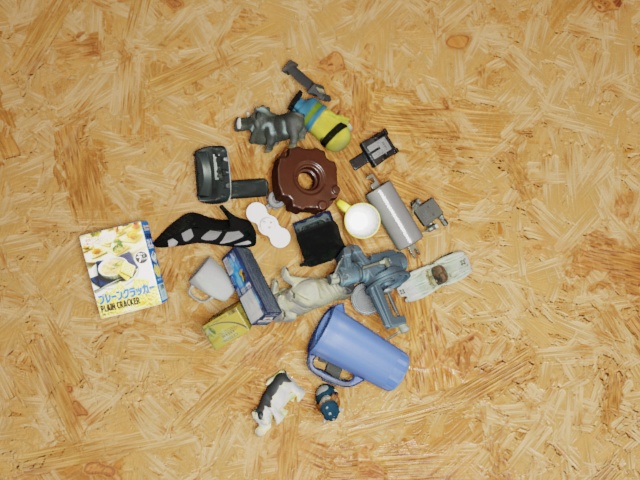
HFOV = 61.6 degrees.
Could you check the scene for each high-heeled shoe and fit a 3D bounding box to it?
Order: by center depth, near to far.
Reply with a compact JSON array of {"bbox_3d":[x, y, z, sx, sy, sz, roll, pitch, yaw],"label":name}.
[{"bbox_3d":[-0.290,-0.001,1.375,0.249,0.086,0.145,-23,124,16],"label":"high-heeled shoe"}]

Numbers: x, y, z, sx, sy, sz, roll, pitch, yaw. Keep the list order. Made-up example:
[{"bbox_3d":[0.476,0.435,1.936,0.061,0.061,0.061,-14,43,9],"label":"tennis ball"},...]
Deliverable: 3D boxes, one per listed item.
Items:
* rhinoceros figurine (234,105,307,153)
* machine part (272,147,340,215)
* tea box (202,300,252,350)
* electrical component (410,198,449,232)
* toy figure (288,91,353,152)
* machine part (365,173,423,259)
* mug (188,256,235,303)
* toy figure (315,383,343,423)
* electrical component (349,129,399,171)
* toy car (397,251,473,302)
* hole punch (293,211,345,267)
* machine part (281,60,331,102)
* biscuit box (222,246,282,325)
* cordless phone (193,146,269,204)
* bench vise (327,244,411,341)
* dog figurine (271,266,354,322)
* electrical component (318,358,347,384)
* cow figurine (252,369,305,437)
[{"bbox_3d":[-0.125,-0.278,1.334,0.191,0.073,0.111,3,122,25],"label":"rhinoceros figurine"},{"bbox_3d":[-0.035,-0.149,1.340,0.179,0.056,0.179,4,78,-21],"label":"machine part"},{"bbox_3d":[-0.220,0.202,1.317,0.098,0.169,0.068,-30,91,0],"label":"tea box"},{"bbox_3d":[0.278,-0.066,1.389,0.078,0.045,0.102,-29,92,0],"label":"electrical component"},{"bbox_3d":[-0.001,-0.295,1.357,0.180,0.082,0.089,34,89,-5],"label":"toy figure"},{"bbox_3d":[0.189,-0.062,1.371,0.079,0.079,0.243,-31,91,-1],"label":"machine part"},{"bbox_3d":[-0.273,0.114,1.359,0.107,0.081,0.109,39,85,-12],"label":"mug"},{"bbox_3d":[0.018,0.403,1.337,0.058,0.154,0.064,29,91,-5],"label":"toy figure"},{"bbox_3d":[0.133,-0.225,1.380,0.119,0.048,0.074,-28,91,-3],"label":"electrical component"},{"bbox_3d":[0.293,0.094,1.388,0.202,0.056,0.073,-25,92,-2],"label":"toy car"},{"bbox_3d":[-0.003,-0.004,1.371,0.142,0.092,0.115,-21,121,-4],"label":"hole punch"},{"bbox_3d":[-0.032,-0.397,1.361,0.139,0.084,0.039,42,115,6],"label":"machine part"},{"bbox_3d":[-0.170,0.111,1.321,0.059,0.062,0.203,-43,61,25],"label":"biscuit box"},{"bbox_3d":[-0.224,-0.168,1.364,0.184,0.089,0.146,-5,90,-13],"label":"cordless phone"},{"bbox_3d":[0.139,0.119,1.300,0.223,0.129,0.241,-7,63,-35],"label":"bench vise"},{"bbox_3d":[-0.021,0.151,1.370,0.190,0.172,0.121,7,57,-28],"label":"dog figurine"},{"bbox_3d":[0.034,0.342,1.402,0.094,0.021,0.063,22,90,-2],"label":"electrical component"},{"bbox_3d":[-0.123,0.419,1.377,0.098,0.068,0.167,43,86,3],"label":"cow figurine"}]
